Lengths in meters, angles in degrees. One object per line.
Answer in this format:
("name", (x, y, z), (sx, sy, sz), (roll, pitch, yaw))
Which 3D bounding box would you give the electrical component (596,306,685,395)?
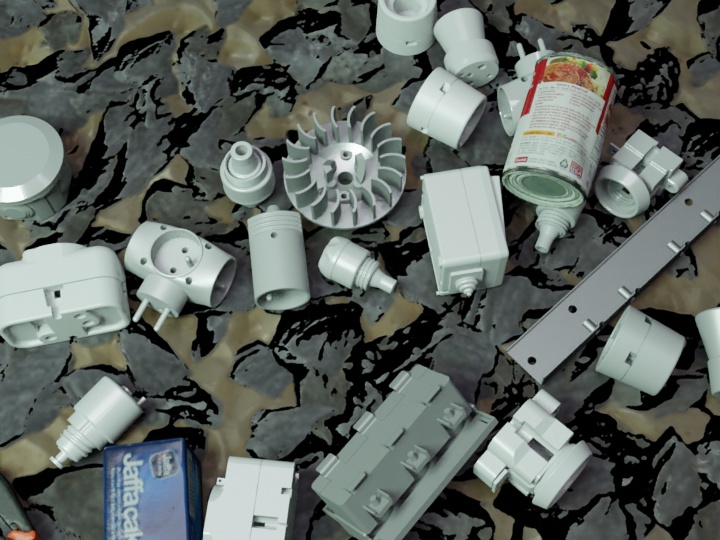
("electrical component", (0.210, 0.062, 0.805), (0.047, 0.055, 0.055), (27, 69, 9))

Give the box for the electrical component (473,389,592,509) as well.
("electrical component", (0.128, 0.134, 0.773), (0.057, 0.058, 0.078), (39, 72, 20))

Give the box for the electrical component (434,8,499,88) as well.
("electrical component", (0.092, -0.190, 0.925), (0.045, 0.045, 0.055), (-14, 67, -4))

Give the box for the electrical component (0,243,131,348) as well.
("electrical component", (-0.232, 0.018, 0.836), (0.095, 0.053, 0.059), (-11, 66, -4))

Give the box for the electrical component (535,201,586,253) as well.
("electrical component", (0.157, -0.042, 0.863), (0.035, 0.035, 0.061), (23, 71, 11))

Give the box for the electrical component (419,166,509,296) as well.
("electrical component", (0.085, -0.025, 0.842), (0.061, 0.061, 0.096), (-9, 66, -2))

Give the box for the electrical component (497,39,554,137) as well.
("electrical component", (0.154, -0.158, 0.906), (0.077, 0.044, 0.079), (-14, 75, -4))

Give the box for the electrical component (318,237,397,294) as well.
("electrical component", (0.000, 0.000, 0.849), (0.061, 0.035, 0.035), (27, 69, 10))

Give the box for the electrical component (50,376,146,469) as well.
("electrical component", (-0.198, 0.115, 0.799), (0.040, 0.040, 0.078), (38, 72, 17))

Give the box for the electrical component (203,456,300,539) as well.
("electrical component", (-0.078, 0.182, 0.760), (0.056, 0.050, 0.089), (5, 66, 4))

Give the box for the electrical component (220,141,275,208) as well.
("electrical component", (-0.092, -0.081, 0.872), (0.043, 0.062, 0.043), (-1, 66, 1))

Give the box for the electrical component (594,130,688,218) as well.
("electrical component", (0.223, -0.075, 0.870), (0.066, 0.048, 0.055), (39, 65, 17))

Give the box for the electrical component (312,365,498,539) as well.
("electrical component", (0.028, 0.132, 0.766), (0.121, 0.063, 0.079), (-47, 32, -17))

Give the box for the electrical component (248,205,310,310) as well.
("electrical component", (-0.065, -0.014, 0.851), (0.043, 0.043, 0.081), (-7, 66, -2))

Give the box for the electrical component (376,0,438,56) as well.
("electrical component", (0.041, -0.224, 0.940), (0.055, 0.047, 0.055), (-1, 66, 1))

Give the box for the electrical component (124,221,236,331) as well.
("electrical component", (-0.149, 0.010, 0.842), (0.077, 0.044, 0.079), (23, 69, 11))

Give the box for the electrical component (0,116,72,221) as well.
("electrical component", (-0.278, -0.082, 0.884), (0.080, 0.051, 0.080), (-1, 66, 1))

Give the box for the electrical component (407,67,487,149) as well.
("electrical component", (0.073, -0.133, 0.896), (0.047, 0.055, 0.055), (31, 70, 11))

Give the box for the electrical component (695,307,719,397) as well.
("electrical component", (0.279, 0.064, 0.809), (0.044, 0.044, 0.065), (-2, 71, 1))
